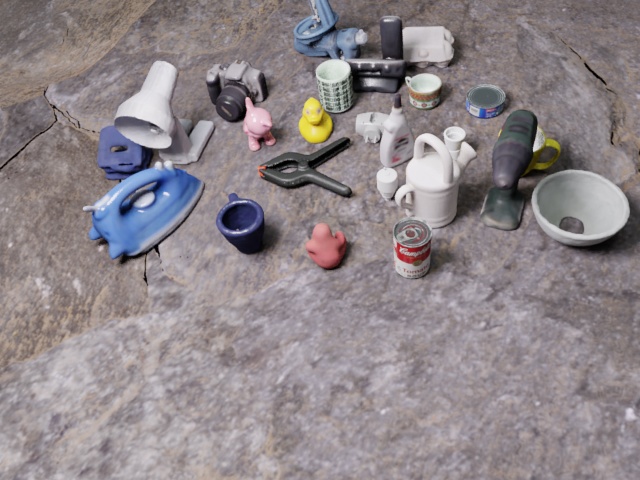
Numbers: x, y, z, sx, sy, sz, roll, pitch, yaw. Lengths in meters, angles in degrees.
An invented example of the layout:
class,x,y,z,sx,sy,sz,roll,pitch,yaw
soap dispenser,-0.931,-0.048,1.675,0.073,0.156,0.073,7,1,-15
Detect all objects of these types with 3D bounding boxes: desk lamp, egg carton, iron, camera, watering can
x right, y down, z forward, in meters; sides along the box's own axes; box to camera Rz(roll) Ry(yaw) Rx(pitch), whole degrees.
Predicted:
class,x,y,z,sx,sy,sz,roll,pitch,yaw
desk lamp,-0.337,-0.263,1.248,0.117,0.214,0.203,7,54,14
egg carton,0.257,-0.478,1.425,0.150,0.069,0.107,2,53,9
iron,-0.352,-0.086,1.158,0.118,0.142,0.259,34,63,29
camera,-0.216,-0.362,1.380,0.143,0.101,0.137,10,54,15
watering can,0.216,-0.124,1.077,0.100,0.194,0.173,27,60,26

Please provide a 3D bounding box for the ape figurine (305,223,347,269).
class,x,y,z,sx,sy,sz,roll,pitch,yaw
ape figurine,0.010,0.004,1.071,0.077,0.092,0.076,-4,52,5

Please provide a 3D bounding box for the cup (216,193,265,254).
class,x,y,z,sx,sy,sz,roll,pitch,yaw
cup,-0.150,-0.027,1.115,0.092,0.095,0.117,-20,52,-8

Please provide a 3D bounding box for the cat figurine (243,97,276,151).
class,x,y,z,sx,sy,sz,roll,pitch,yaw
cat figurine,-0.143,-0.269,1.286,0.067,0.118,0.127,-19,52,-7

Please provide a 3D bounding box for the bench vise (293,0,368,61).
class,x,y,z,sx,sy,sz,roll,pitch,yaw
bench vise,0.023,-0.546,1.414,0.207,0.220,0.121,6,54,13

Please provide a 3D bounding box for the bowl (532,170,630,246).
class,x,y,z,sx,sy,sz,roll,pitch,yaw
bowl,0.472,-0.046,1.058,0.167,0.075,0.167,-4,52,5

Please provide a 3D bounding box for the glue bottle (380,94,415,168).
class,x,y,z,sx,sy,sz,roll,pitch,yaw
glue bottle,0.159,-0.228,1.179,0.078,0.173,0.037,-31,54,-15

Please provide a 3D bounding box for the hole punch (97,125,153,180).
class,x,y,z,sx,sy,sz,roll,pitch,yaw
hole punch,-0.441,-0.198,1.289,0.108,0.091,0.101,-3,52,6

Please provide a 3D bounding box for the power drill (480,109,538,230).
class,x,y,z,sx,sy,sz,roll,pitch,yaw
power drill,0.345,-0.119,1.046,0.075,0.209,0.230,13,55,17

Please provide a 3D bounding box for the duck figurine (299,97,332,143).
class,x,y,z,sx,sy,sz,roll,pitch,yaw
duck figurine,-0.013,-0.284,1.301,0.077,0.086,0.104,-7,52,2

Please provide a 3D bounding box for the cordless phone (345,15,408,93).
class,x,y,z,sx,sy,sz,roll,pitch,yaw
cordless phone,0.131,-0.446,1.344,0.147,0.185,0.094,2,53,9
